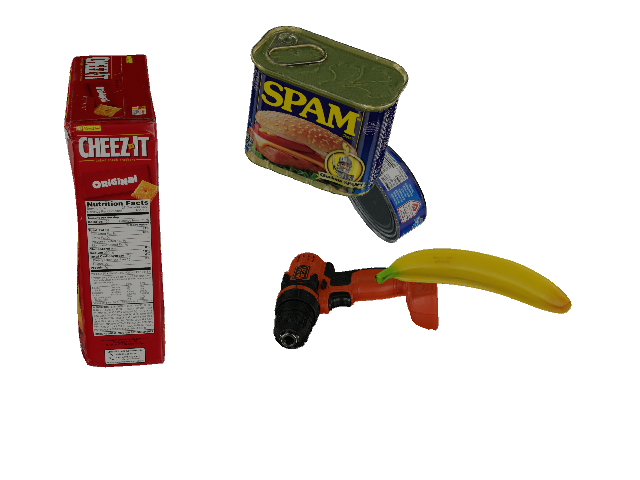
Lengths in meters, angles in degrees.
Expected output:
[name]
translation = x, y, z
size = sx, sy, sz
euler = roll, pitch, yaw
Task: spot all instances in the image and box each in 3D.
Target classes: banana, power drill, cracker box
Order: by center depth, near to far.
[cracker box]
translation = -0.170, -0.027, 0.882
size = 0.072, 0.214, 0.164
euler = -3, 27, -11
[banana]
translation = 0.159, 0.040, 1.100
size = 0.198, 0.037, 0.069
euler = 7, 42, 12
[power drill]
translation = 0.042, 0.068, 1.235
size = 0.188, 0.057, 0.184
euler = 0, 27, 7

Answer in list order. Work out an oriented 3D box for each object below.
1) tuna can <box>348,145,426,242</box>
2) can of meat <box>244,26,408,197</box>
[tuna can]
translation = 0.053, -0.043, 0.912
size = 0.033, 0.086, 0.086
euler = -33, 9, -15
[can of meat]
translation = 0.000, -0.085, 0.724
size = 0.102, 0.084, 0.057
euler = 22, 45, 11
